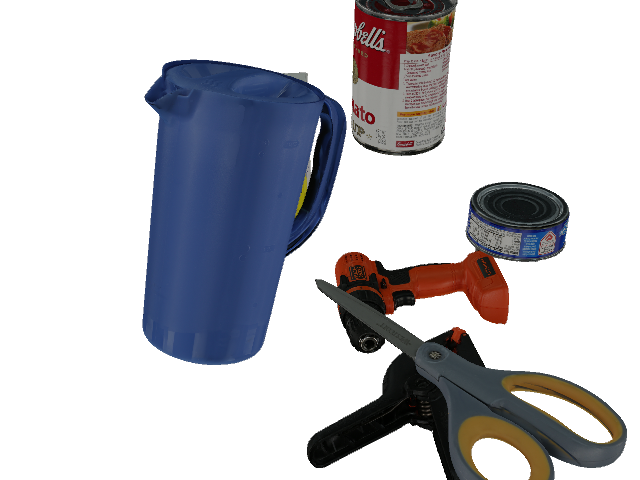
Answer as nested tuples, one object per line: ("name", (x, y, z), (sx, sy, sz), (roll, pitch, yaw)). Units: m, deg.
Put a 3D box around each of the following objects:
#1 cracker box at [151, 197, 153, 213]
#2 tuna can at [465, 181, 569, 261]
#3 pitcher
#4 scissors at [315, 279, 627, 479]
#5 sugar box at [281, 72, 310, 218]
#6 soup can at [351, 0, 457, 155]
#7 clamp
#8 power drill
("cracker box", (-0.172, -0.024, 1.623), (0.164, 0.214, 0.072), (9, 18, 7))
("tuna can", (0.169, -0.018, 0.916), (0.086, 0.034, 0.086), (1, 30, -1))
("pitcher", (-0.073, -0.024, 0.903), (0.149, 0.243, 0.145), (13, 20, 6))
("scissors", (0.057, 0.078, 0.560), (0.202, 0.016, 0.096), (20, 42, 27))
("sugar box", (-0.035, -0.096, 1.228), (0.048, 0.176, 0.093), (-2, 26, 3))
("soup can", (0.056, -0.118, 0.729), (0.068, 0.102, 0.068), (0, 34, 0))
("clamp", (0.082, 0.123, 0.773), (0.120, 0.039, 0.171), (19, 41, 29))
("power drill", (0.112, 0.063, 1.197), (0.187, 0.057, 0.184), (-3, 28, -3))
